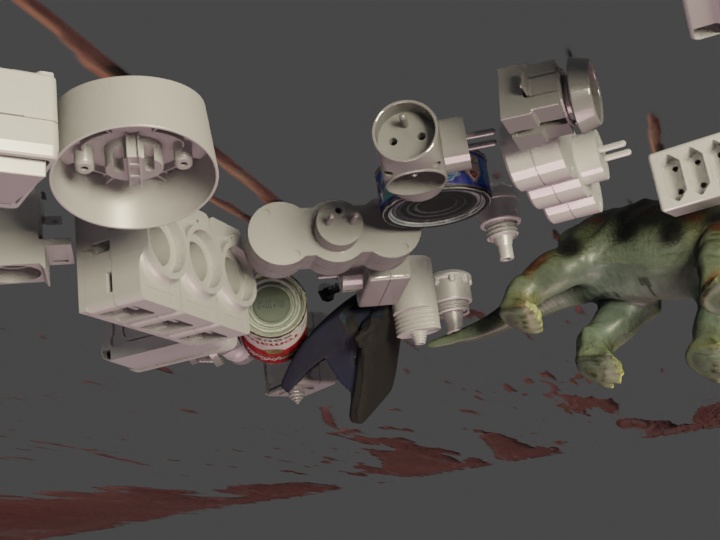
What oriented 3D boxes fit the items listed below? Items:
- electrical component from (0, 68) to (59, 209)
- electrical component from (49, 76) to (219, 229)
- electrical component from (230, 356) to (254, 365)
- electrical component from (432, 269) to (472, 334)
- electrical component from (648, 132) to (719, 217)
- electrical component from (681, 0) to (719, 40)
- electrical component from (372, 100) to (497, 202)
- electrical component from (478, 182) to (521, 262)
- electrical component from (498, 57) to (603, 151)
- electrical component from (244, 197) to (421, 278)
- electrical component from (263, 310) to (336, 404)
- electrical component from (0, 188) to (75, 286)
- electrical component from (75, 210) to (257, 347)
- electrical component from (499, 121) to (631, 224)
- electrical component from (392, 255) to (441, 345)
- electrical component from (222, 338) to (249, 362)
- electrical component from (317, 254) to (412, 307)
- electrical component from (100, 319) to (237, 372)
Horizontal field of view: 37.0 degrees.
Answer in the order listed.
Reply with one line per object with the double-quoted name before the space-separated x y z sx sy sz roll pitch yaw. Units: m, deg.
"electrical component" -0.218 -0.070 0.619 0.062 0.061 0.096 4 159 -34
"electrical component" -0.136 -0.071 0.645 0.099 0.064 0.099 -7 163 -2
"electrical component" -0.134 0.090 1.208 0.035 0.035 0.061 -1 163 -19
"electrical component" 0.091 0.033 1.072 0.048 0.062 0.048 -7 163 -2
"electrical component" 0.272 -0.072 0.842 0.066 0.047 0.077 -17 168 28
"electrical component" 0.197 -0.165 0.498 0.109 0.056 0.109 -14 162 19
"electrical component" 0.053 -0.082 0.724 0.079 0.044 0.077 -10 162 7
"electrical component" 0.113 -0.037 0.860 0.035 0.061 0.035 -7 163 -2
"electrical component" 0.120 -0.106 0.673 0.055 0.048 0.066 -10 156 22
"electrical component" -0.019 -0.031 0.841 0.138 0.052 0.073 -4 164 -13
"electrical component" -0.064 0.096 1.152 0.061 0.096 0.062 6 157 -37
"electrical component" -0.244 -0.023 0.754 0.081 0.063 0.042 -4 161 -13
"electrical component" -0.144 -0.001 0.821 0.062 0.089 0.150 -14 161 21
"electrical component" 0.155 -0.077 0.767 0.074 0.052 0.138 -14 161 22
"electrical component" 0.052 0.031 1.020 0.043 0.081 0.043 -7 163 -2
"electrical component" -0.143 0.074 1.148 0.040 0.040 0.046 -20 152 35
"electrical component" 0.000 0.000 0.956 0.076 0.047 0.083 -5 162 -9
"electrical component" -0.172 0.042 0.968 0.113 0.078 0.057 -15 159 21
